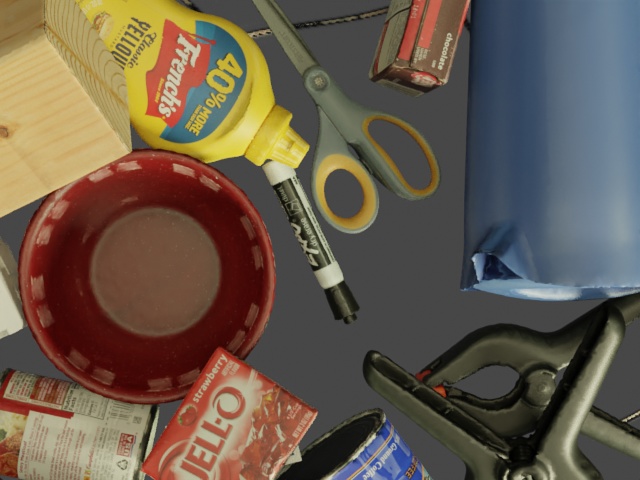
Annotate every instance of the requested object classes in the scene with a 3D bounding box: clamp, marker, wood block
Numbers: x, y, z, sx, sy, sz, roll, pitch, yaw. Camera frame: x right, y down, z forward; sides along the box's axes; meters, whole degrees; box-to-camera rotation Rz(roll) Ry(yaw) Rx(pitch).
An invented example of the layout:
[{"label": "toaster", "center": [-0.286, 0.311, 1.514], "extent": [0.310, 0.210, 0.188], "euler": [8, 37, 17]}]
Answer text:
[{"label": "clamp", "center": [0.153, 0.103, 0.717], "extent": [0.171, 0.039, 0.120], "euler": [-12, 93, 6]}, {"label": "marker", "center": [-0.005, 0.001, 0.716], "extent": [0.020, 0.020, 0.121], "euler": [-26, 93, -2]}, {"label": "clamp", "center": [0.140, 0.139, 0.689], "extent": [0.165, 0.036, 0.210], "euler": [-20, 109, 18]}, {"label": "wood block", "center": [-0.221, -0.060, 0.613], "extent": [0.206, 0.090, 0.090], "euler": [-25, 131, 8]}]

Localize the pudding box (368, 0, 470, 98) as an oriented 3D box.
[{"label": "pudding box", "center": [0.065, -0.140, 0.667], "extent": [0.039, 0.113, 0.090], "euler": [16, 92, -7]}]

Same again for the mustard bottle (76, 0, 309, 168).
[{"label": "mustard bottle", "center": [-0.091, -0.105, 0.689], "extent": [0.191, 0.058, 0.096], "euler": [33, 90, -4]}]

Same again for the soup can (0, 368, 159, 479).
[{"label": "soup can", "center": [-0.160, 0.126, 0.689], "extent": [0.102, 0.068, 0.068], "euler": [13, 91, -4]}]

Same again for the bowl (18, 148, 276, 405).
[{"label": "bowl", "center": [-0.109, 0.022, 0.693], "extent": [0.162, 0.055, 0.162], "euler": [0, 92, -3]}]

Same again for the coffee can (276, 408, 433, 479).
[{"label": "coffee can", "center": [0.041, 0.194, 0.683], "extent": [0.103, 0.103, 0.140], "euler": [-37, 93, -1]}]

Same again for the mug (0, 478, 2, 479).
[{"label": "mug", "center": [-0.216, 0.201, 0.686], "extent": [0.081, 0.093, 0.117], "euler": [-27, 57, -7]}]

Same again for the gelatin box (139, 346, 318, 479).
[{"label": "gelatin box", "center": [-0.055, 0.121, 0.648], "extent": [0.073, 0.030, 0.089], "euler": [33, 83, 5]}]

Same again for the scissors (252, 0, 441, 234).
[{"label": "scissors", "center": [-0.008, -0.086, 0.714], "extent": [0.201, 0.016, 0.096], "euler": [40, 89, -3]}]

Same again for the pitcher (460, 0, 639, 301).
[{"label": "pitcher", "center": [0.159, -0.083, 0.667], "extent": [0.145, 0.149, 0.243], "euler": [-1, 87, 4]}]
